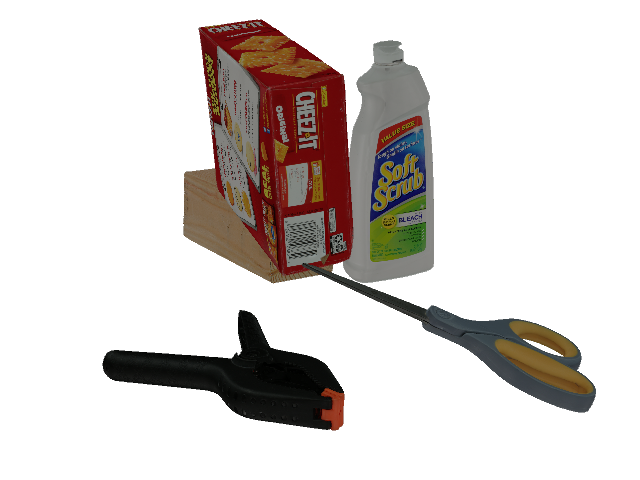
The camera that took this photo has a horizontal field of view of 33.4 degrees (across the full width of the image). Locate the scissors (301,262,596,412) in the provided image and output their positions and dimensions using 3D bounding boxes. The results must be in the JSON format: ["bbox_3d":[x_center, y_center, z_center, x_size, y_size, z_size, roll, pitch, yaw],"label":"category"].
[{"bbox_3d":[0.092,0.052,0.707,0.202,0.016,0.096,29,23,18],"label":"scissors"}]

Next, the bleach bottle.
[{"bbox_3d":[0.069,-0.085,1.138,0.102,0.251,0.068,-10,23,-13],"label":"bleach bottle"}]

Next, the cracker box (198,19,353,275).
[{"bbox_3d":[-0.041,-0.090,0.933,0.072,0.164,0.214,-12,26,-16],"label":"cracker box"}]

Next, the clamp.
[{"bbox_3d":[-0.054,0.107,0.895,0.210,0.036,0.164,13,21,35],"label":"clamp"}]

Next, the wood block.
[{"bbox_3d":[-0.078,-0.024,1.295,0.090,0.090,0.206,-9,20,-35],"label":"wood block"}]
